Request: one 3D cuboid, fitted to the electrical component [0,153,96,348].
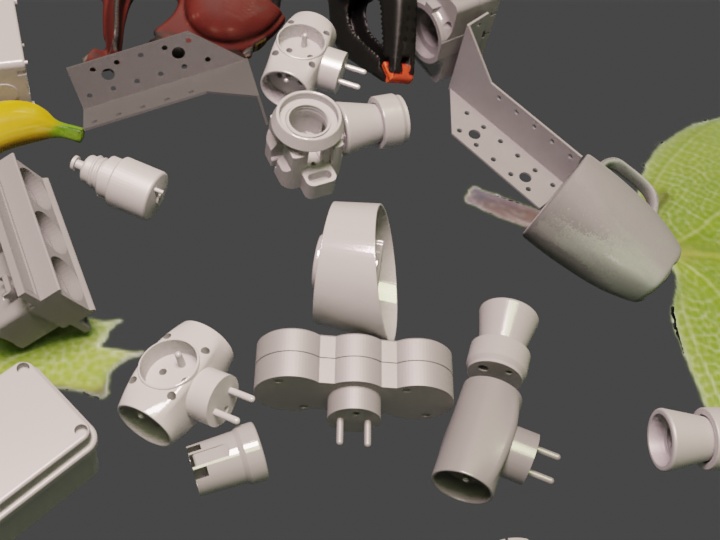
[{"bbox_3d":[-0.240,-0.012,0.755,0.063,0.078,0.121,-31,62,7],"label":"electrical component"}]

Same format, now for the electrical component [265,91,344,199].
[{"bbox_3d":[-0.043,-0.105,0.858,0.058,0.057,0.078,-18,61,-20],"label":"electrical component"}]

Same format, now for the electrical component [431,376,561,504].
[{"bbox_3d":[0.097,0.122,0.736,0.079,0.044,0.077,21,56,5],"label":"electrical component"}]

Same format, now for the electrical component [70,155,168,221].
[{"bbox_3d":[-0.184,-0.067,0.820,0.078,0.040,0.040,23,56,6],"label":"electrical component"}]

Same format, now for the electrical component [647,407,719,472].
[{"bbox_3d":[0.238,0.119,0.760,0.055,0.045,0.045,0,56,-10],"label":"electrical component"}]

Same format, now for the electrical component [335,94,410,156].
[{"bbox_3d":[0.008,-0.120,0.884,0.055,0.045,0.045,-12,59,-17],"label":"electrical component"}]

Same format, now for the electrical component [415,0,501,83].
[{"bbox_3d":[0.077,-0.213,0.930,0.056,0.089,0.050,-25,64,-23],"label":"electrical component"}]

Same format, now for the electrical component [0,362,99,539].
[{"bbox_3d":[-0.229,0.122,0.675,0.078,0.057,0.113,42,60,18],"label":"electrical component"}]

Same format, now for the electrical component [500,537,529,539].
[{"bbox_3d":[0.096,0.211,0.672,0.080,0.051,0.080,4,56,-6],"label":"electrical component"}]

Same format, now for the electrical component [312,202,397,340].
[{"bbox_3d":[0.000,0.000,0.773,0.064,0.099,0.099,9,55,4],"label":"electrical component"}]

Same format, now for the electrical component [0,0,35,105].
[{"bbox_3d":[-0.300,-0.174,0.860,0.061,0.061,0.096,-10,59,-15],"label":"electrical component"}]

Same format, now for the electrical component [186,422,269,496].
[{"bbox_3d":[-0.087,0.125,0.707,0.046,0.040,0.040,-16,60,-12],"label":"electrical component"}]

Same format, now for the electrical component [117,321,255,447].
[{"bbox_3d":[-0.109,0.081,0.723,0.079,0.044,0.077,18,54,24],"label":"electrical component"}]

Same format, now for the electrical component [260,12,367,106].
[{"bbox_3d":[-0.035,-0.173,0.913,0.079,0.044,0.077,18,55,3],"label":"electrical component"}]

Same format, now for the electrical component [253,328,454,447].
[{"bbox_3d":[-0.004,0.087,0.738,0.138,0.052,0.073,5,56,-6],"label":"electrical component"}]

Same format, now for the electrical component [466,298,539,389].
[{"bbox_3d":[0.103,0.055,0.782,0.045,0.045,0.055,17,56,3],"label":"electrical component"}]
